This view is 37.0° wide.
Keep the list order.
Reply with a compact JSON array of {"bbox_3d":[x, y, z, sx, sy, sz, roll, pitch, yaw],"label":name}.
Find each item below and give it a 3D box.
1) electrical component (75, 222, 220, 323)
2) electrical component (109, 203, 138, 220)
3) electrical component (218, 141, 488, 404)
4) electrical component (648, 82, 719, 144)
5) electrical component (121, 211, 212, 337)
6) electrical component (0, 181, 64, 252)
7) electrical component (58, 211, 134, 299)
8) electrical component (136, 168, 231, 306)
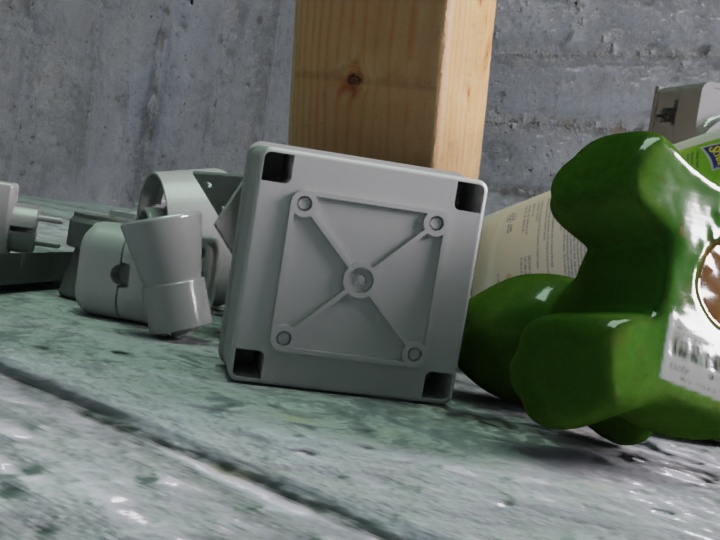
[{"bbox_3d":[-0.132,0.001,0.662,0.059,0.053,0.095,9,3,13],"label":"electrical component"},{"bbox_3d":[-0.135,-0.022,1.025,0.186,0.060,0.105,6,4,-45],"label":"electrical component"},{"bbox_3d":[-0.005,0.001,0.508,0.109,0.108,0.056,8,6,-12],"label":"electrical component"},{"bbox_3d":[0.227,-0.012,0.655,0.105,0.186,0.060,8,3,-16],"label":"electrical component"},{"bbox_3d":[-0.103,0.003,0.586,0.044,0.065,0.044,-10,3,1],"label":"electrical component"},{"bbox_3d":[-0.264,-0.033,0.812,0.077,0.065,0.047,8,3,-13],"label":"electrical component"},{"bbox_3d":[-0.172,-0.008,0.710,0.045,0.055,0.045,10,3,-1],"label":"electrical component"},{"bbox_3d":[-0.123,-0.023,0.763,0.064,0.099,0.099,0,6,-26],"label":"electrical component"}]
